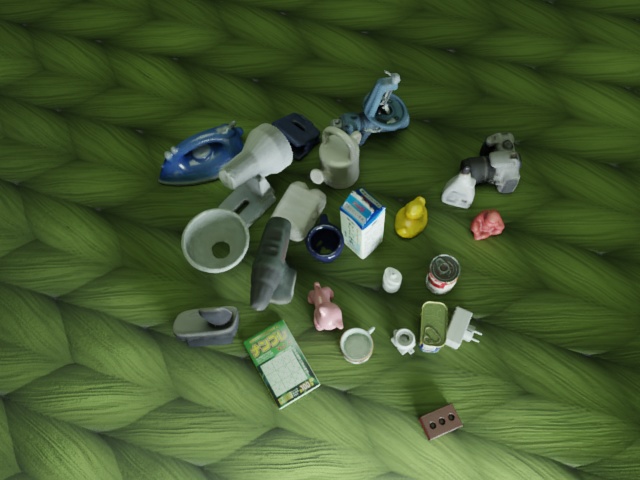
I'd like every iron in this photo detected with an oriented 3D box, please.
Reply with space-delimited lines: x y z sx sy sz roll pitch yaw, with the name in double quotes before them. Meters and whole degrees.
"iron" -0.310 -0.226 1.468 0.258 0.141 0.118 -23 68 -6

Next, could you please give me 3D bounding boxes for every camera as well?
"camera" 0.425 -0.197 1.439 0.136 0.101 0.143 -4 68 1

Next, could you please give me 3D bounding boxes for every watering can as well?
"watering can" 0.045 -0.206 1.413 0.100 0.194 0.173 14 69 9

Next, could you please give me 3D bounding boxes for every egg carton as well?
"egg carton" -0.054 -0.072 1.431 0.107 0.069 0.150 24 71 12

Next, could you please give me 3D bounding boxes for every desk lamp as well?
"desk lamp" -0.162 -0.155 1.393 0.117 0.214 0.203 38 75 17

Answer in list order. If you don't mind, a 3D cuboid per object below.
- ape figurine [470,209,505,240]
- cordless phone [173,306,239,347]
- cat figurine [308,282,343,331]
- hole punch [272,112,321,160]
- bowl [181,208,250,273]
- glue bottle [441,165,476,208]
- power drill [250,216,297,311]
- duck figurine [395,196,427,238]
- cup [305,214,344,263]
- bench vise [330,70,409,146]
"ape figurine" 0.409 -0.045 1.383 0.077 0.092 0.076 19 70 11
"cordless phone" -0.264 0.175 1.281 0.147 0.185 0.094 -8 68 0
"cat figurine" 0.011 0.156 1.310 0.067 0.118 0.127 -18 68 -4
"hole punch" -0.062 -0.285 1.506 0.108 0.091 0.101 40 75 17
"bowl" -0.250 0.010 1.406 0.167 0.075 0.167 -1 68 3
"glue bottle" 0.341 -0.134 1.379 0.078 0.173 0.037 17 70 10
"power drill" -0.105 0.073 1.301 0.075 0.208 0.229 6 68 6
"duck figurine" 0.226 -0.061 1.403 0.077 0.086 0.105 30 73 14
"cup" 0.013 0.005 1.383 0.091 0.095 0.118 -4 68 2
"bench vise" 0.135 -0.321 1.440 0.207 0.220 0.121 -33 70 -10
